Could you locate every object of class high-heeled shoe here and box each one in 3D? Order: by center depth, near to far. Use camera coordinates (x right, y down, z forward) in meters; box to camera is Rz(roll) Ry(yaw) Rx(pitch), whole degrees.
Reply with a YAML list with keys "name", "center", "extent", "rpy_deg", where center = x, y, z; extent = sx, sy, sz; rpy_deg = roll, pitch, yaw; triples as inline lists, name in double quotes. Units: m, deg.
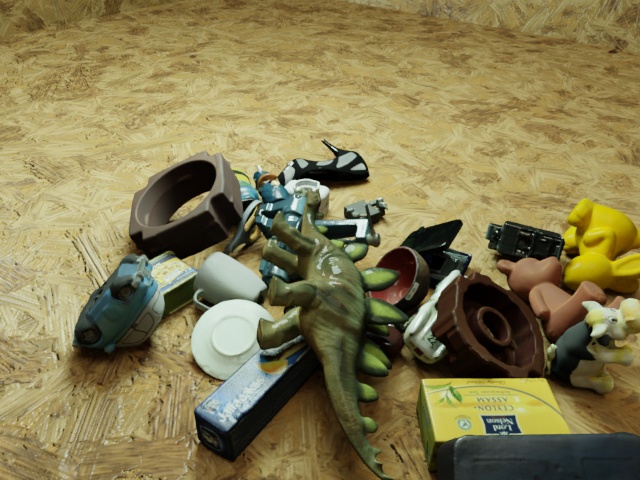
- name: "high-heeled shoe"
  center: [-0.001, -0.134, 1.232]
  extent: [0.145, 0.086, 0.249]
  rpy_deg: [43, 65, 3]

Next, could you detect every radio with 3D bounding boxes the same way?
- name: "radio"
  center: [0.244, 0.277, 0.576]
  extent: [0.230, 0.073, 0.131]
  rpy_deg: [0, 66, -4]

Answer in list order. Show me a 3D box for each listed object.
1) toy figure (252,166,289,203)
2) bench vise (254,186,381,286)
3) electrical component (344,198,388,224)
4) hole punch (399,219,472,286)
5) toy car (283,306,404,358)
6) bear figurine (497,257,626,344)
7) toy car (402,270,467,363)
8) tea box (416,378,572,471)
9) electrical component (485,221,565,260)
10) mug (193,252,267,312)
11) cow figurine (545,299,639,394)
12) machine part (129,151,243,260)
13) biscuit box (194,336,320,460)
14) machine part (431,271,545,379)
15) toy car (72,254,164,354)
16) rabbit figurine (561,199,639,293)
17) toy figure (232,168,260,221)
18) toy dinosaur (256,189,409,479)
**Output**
- name: "toy figure"
  center: [-0.103, -0.102, 1.119]
  extent: [0.057, 0.064, 0.155]
  rpy_deg: [27, 18, -33]
- name: "bench vise"
  center: [-0.005, -0.011, 0.966]
  extent: [0.241, 0.128, 0.224]
  rpy_deg: [-4, 39, 23]
- name: "electrical component"
  center: [0.094, -0.060, 1.122]
  extent: [0.102, 0.045, 0.078]
  rpy_deg: [-16, 40, -23]
- name: "hole punch"
  center: [0.208, 0.030, 0.980]
  extent: [0.116, 0.092, 0.142]
  rpy_deg: [-11, 25, 39]
- name: "toy car"
  center: [0.034, 0.130, 0.842]
  extent: [0.202, 0.053, 0.089]
  rpy_deg: [21, 35, 19]
- name: "bear figurine"
  center: [0.387, 0.081, 0.871]
  extent: [0.120, 0.132, 0.196]
  rpy_deg: [23, 32, -23]
- name: "toy car"
  center: [0.199, 0.115, 0.845]
  extent: [0.073, 0.056, 0.202]
  rpy_deg: [45, 47, 8]
- name: "tea box"
  center: [0.216, 0.234, 0.687]
  extent: [0.170, 0.068, 0.098]
  rpy_deg: [0, 35, -4]
- name: "electrical component"
  center: [0.378, 0.002, 0.999]
  extent: [0.134, 0.058, 0.115]
  rpy_deg: [16, 8, 17]
- name: "mug"
  center: [-0.148, 0.082, 0.881]
  extent: [0.107, 0.080, 0.109]
  rpy_deg: [24, 37, 15]
- name: "cow figurine"
  center: [0.376, 0.138, 0.744]
  extent: [0.098, 0.167, 0.068]
  rpy_deg: [10, 41, 8]
- name: "machine part"
  center: [-0.250, -0.062, 1.012]
  extent: [0.201, 0.087, 0.202]
  rpy_deg: [-24, 41, 8]
- name: "biscuit box"
  center: [-0.078, 0.198, 0.730]
  extent: [0.059, 0.062, 0.203]
  rpy_deg: [21, 39, 27]
- name: "machine part"
  center: [0.246, 0.133, 0.784]
  extent: [0.179, 0.056, 0.179]
  rpy_deg: [18, 47, -21]
- name: "toy car"
  center: [-0.292, 0.105, 0.815]
  extent: [0.103, 0.161, 0.109]
  rpy_deg: [39, 15, -25]
- name: "rabbit figurine"
  center: [0.503, 0.036, 0.970]
  extent: [0.163, 0.121, 0.173]
  rpy_deg: [30, 56, 21]
- name: "toy figure"
  center: [-0.173, -0.093, 1.130]
  extent: [0.089, 0.082, 0.180]
  rpy_deg: [3, 23, -32]
- name: "toy dinosaur"
  center: [0.018, 0.098, 0.740]
  extent: [0.198, 0.105, 0.472]
  rpy_deg: [8, 48, -13]
